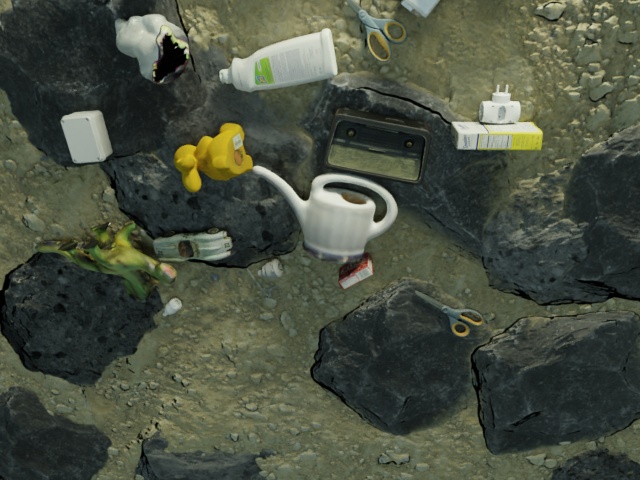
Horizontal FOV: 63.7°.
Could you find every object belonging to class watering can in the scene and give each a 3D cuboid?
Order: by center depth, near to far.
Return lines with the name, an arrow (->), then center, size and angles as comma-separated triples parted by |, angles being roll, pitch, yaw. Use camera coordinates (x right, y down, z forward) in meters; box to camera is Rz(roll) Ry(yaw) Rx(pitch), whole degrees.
watering can -> 0.004, -0.061, 1.217 | 0.348, 0.106, 0.220 | 10, 116, 0

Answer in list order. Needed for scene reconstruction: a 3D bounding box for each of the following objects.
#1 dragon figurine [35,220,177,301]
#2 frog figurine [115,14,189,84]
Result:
dragon figurine -> -0.532, 0.077, 1.327 | 0.409, 0.125, 0.238 | -6, 125, 29
frog figurine -> -0.362, -0.412, 1.102 | 0.161, 0.124, 0.134 | 29, 131, 30
